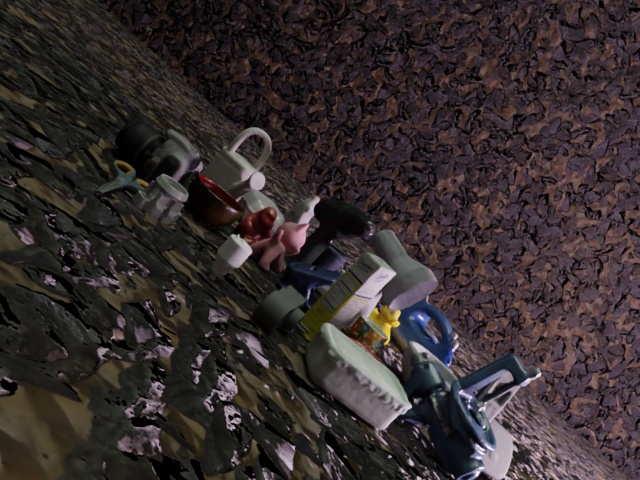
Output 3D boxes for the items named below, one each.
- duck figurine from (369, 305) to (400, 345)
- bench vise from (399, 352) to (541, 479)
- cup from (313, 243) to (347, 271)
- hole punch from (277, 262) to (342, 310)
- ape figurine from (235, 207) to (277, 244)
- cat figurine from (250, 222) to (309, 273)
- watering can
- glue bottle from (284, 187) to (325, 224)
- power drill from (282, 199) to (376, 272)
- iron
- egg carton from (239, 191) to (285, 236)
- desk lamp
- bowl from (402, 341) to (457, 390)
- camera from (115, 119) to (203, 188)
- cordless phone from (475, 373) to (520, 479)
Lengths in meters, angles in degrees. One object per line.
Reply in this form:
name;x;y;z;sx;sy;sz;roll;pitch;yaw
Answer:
duck figurine;0.151;0.186;1.363;0.078;0.086;0.104;37;9;-32
bench vise;0.235;0.246;0.937;0.207;0.219;0.122;44;8;21
cup;-0.002;0.043;1.367;0.092;0.095;0.117;37;9;-30
hole punch;-0.019;0.076;1.111;0.101;0.091;0.109;42;7;1
ape figurine;-0.125;-0.031;1.176;0.078;0.092;0.076;38;8;-28
cat figurine;-0.074;0.002;1.146;0.067;0.117;0.128;44;8;14
watering can;-0.173;-0.149;1.215;0.172;0.194;0.101;45;8;23
glue bottle;-0.046;-0.069;1.479;0.037;0.173;0.078;35;10;-41
power drill;0.011;0.004;1.219;0.076;0.208;0.229;38;8;-28
iron;0.281;0.248;1.457;0.119;0.141;0.257;36;9;-35
egg carton;-0.145;-0.066;1.353;0.108;0.069;0.150;37;9;-33
desk lamp;0.126;0.094;1.270;0.202;0.213;0.118;46;8;29
bowl;0.224;0.291;1.180;0.167;0.074;0.167;41;8;-6
camera;-0.290;-0.160;1.044;0.137;0.100;0.143;41;7;-4
cordless phone;0.321;0.328;1.042;0.148;0.185;0.094;40;8;-15
